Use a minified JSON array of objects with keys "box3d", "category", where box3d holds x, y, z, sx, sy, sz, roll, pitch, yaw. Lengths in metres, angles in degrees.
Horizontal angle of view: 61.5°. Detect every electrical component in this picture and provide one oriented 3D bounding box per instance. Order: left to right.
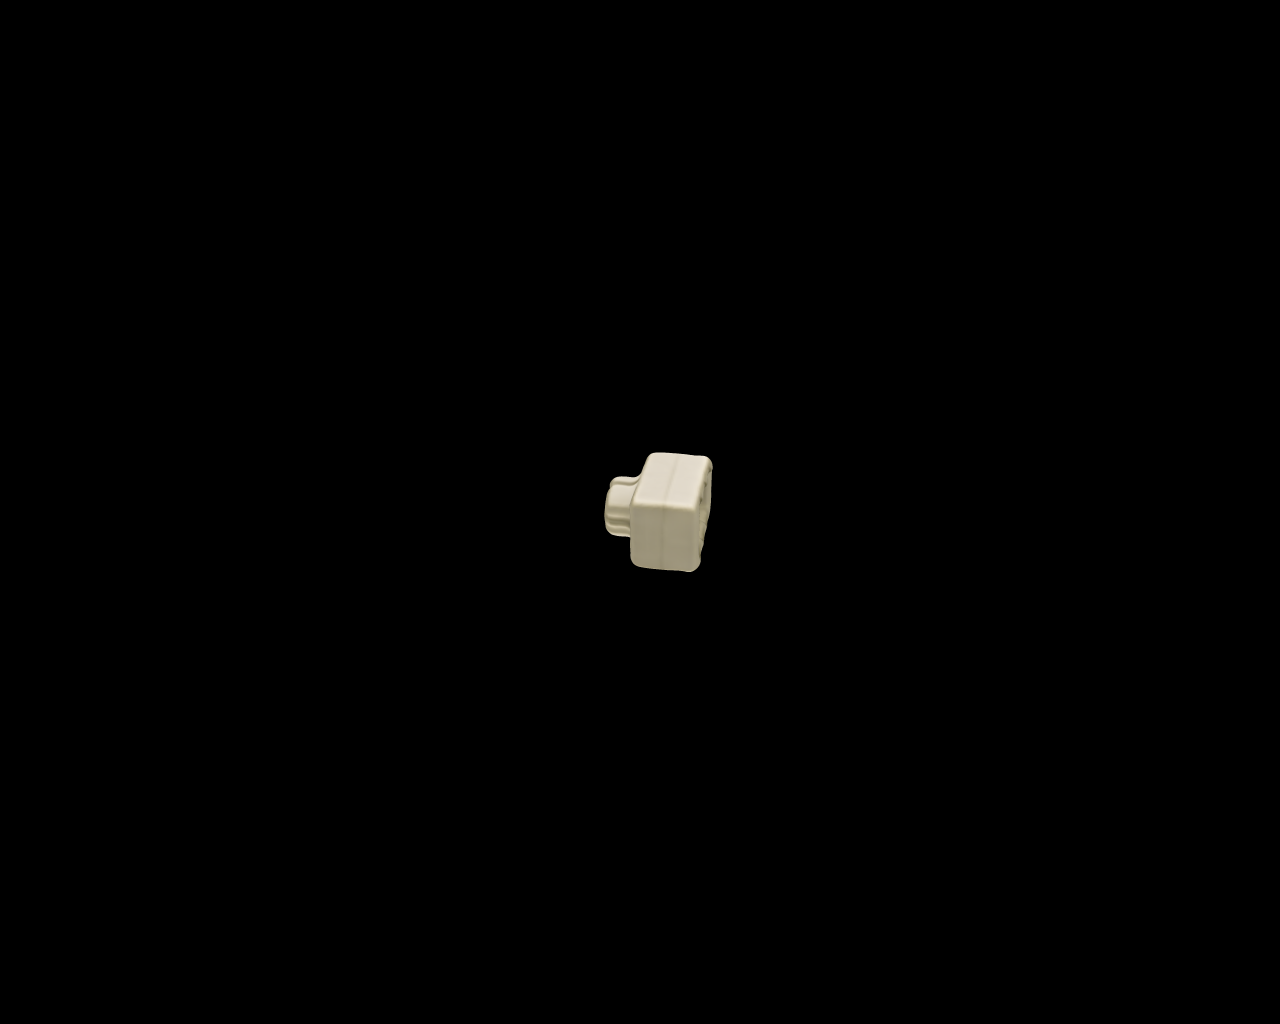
[{"box3d":[0.001,-0.003,0.650,0.077,0.047,0.066,6,33,9],"category":"electrical component"}]
